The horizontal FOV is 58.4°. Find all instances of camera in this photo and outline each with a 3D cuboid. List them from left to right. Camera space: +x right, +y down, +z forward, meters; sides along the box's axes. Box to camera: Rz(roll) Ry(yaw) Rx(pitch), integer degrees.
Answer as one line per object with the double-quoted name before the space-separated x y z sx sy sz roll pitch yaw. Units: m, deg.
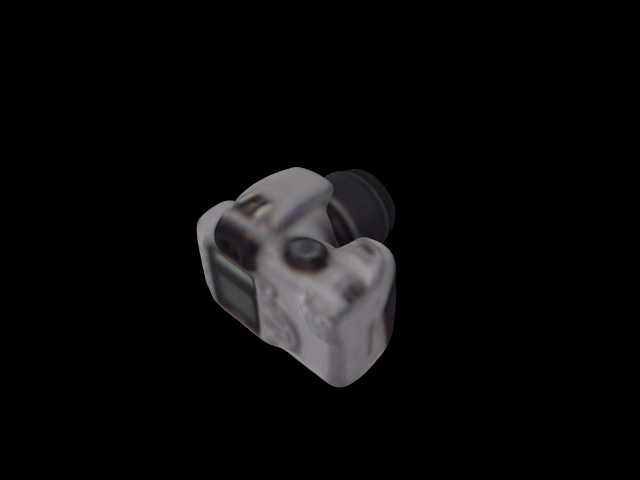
"camera" 0.004 0.001 0.400 0.142 0.101 0.137 31 49 31
